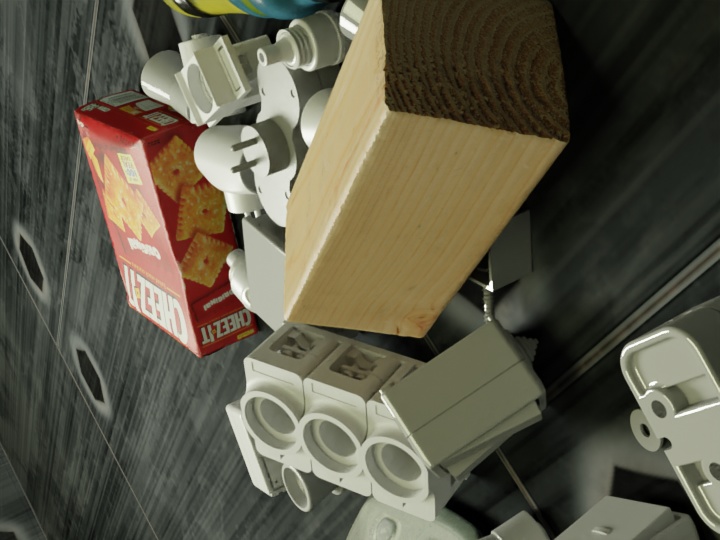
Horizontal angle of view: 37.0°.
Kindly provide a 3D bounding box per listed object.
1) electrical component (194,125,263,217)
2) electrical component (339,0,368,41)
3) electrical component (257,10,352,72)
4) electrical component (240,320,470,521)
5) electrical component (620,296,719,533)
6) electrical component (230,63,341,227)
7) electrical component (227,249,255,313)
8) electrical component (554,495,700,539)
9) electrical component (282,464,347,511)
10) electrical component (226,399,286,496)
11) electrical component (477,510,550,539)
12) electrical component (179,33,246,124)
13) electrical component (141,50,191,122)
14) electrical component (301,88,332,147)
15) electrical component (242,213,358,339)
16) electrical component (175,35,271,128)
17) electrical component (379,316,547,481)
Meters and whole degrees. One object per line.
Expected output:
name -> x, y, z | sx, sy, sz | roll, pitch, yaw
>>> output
electrical component -> -0.090, -0.070, 0.844 | 0.077, 0.043, 0.079 | 23, 129, 53
electrical component -> 0.025, -0.131, 0.603 | 0.065, 0.044, 0.044 | 47, 146, 24
electrical component -> -0.036, -0.141, 0.677 | 0.035, 0.061, 0.035 | 40, 142, 41
electrical component -> -0.004, 0.104, 0.749 | 0.150, 0.062, 0.089 | 16, 127, 28
electrical component -> 0.169, 0.060, 0.476 | 0.095, 0.059, 0.054 | 63, 152, 7
electrical component -> -0.057, -0.087, 0.742 | 0.052, 0.074, 0.138 | 46, 146, 33
electrical component -> -0.089, 0.006, 0.899 | 0.062, 0.043, 0.043 | 44, 145, 39
electrical component -> 0.133, 0.168, 0.579 | 0.062, 0.096, 0.061 | -7, 105, 62
electrical component -> -0.032, 0.173, 0.912 | 0.045, 0.055, 0.045 | 39, 140, 42
electrical component -> -0.076, 0.141, 0.954 | 0.061, 0.062, 0.096 | 2, 113, 67
electrical component -> 0.092, 0.186, 0.696 | 0.044, 0.065, 0.044 | 56, 169, 17
electrical component -> -0.117, -0.150, 0.836 | 0.044, 0.044, 0.065 | 5, 110, 59
electrical component -> -0.144, -0.148, 0.884 | 0.065, 0.044, 0.044 | 39, 141, 34
electrical component -> -0.005, -0.090, 0.680 | 0.055, 0.045, 0.045 | 21, 128, 53
electrical component -> -0.044, 0.007, 0.815 | 0.100, 0.048, 0.099 | 39, 141, 42
electrical component -> -0.091, -0.138, 0.774 | 0.081, 0.064, 0.042 | -22, 93, 62
electrical component -> 0.070, 0.075, 0.631 | 0.061, 0.096, 0.061 | 56, 179, 19
